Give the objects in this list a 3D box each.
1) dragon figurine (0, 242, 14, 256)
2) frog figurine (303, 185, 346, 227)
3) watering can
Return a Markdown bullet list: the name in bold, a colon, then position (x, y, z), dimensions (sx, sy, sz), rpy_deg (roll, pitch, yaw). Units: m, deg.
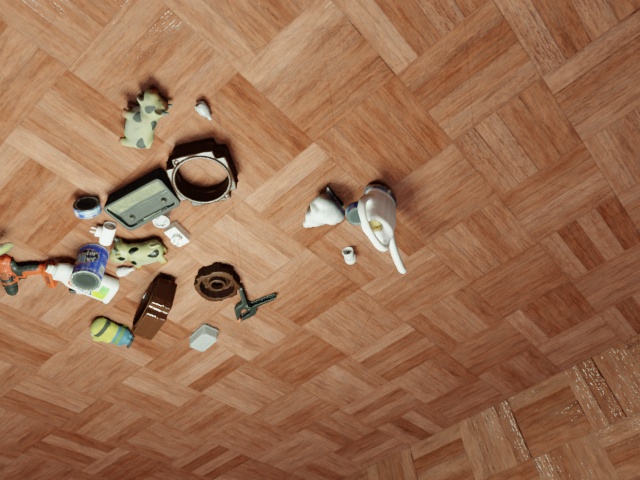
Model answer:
- **dragon figurine**: position (-1.247, 0.044, 1.744), dimensions (0.406, 0.125, 0.239), rpy_deg (-34, 119, 19)
- **frog figurine**: position (0.005, -0.090, 1.797), dimensions (0.158, 0.125, 0.135), rpy_deg (-39, 145, 10)
- **watering can**: position (0.223, -0.049, 1.798), dimensions (0.103, 0.230, 0.341), rpy_deg (-14, 136, 30)
